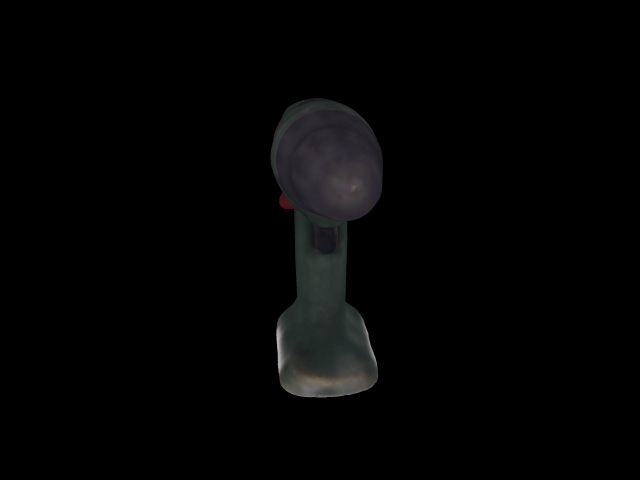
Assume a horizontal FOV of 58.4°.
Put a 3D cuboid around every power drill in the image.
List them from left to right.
[{"bbox_3d":[0.004,0.001,0.400,0.075,0.208,0.229,-4,29,-6],"label":"power drill"}]
